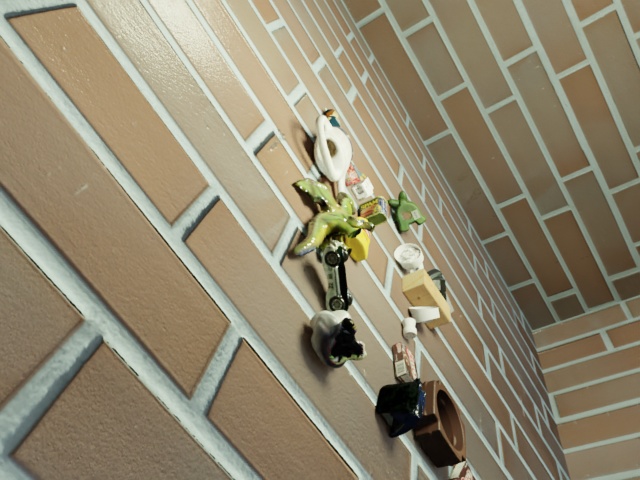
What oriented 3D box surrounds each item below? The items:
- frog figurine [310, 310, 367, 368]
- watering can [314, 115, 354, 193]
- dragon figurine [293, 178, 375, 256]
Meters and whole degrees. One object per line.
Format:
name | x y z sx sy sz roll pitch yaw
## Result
frog figurine | 0.029 0.218 1.200 0.136 0.123 0.160 45 -7 -21
watering can | 0.053 -0.242 1.684 0.228 0.103 0.343 -56 132 -66
dragon figurine | 0.004 -0.073 1.445 0.412 0.120 0.246 -6 53 -55
